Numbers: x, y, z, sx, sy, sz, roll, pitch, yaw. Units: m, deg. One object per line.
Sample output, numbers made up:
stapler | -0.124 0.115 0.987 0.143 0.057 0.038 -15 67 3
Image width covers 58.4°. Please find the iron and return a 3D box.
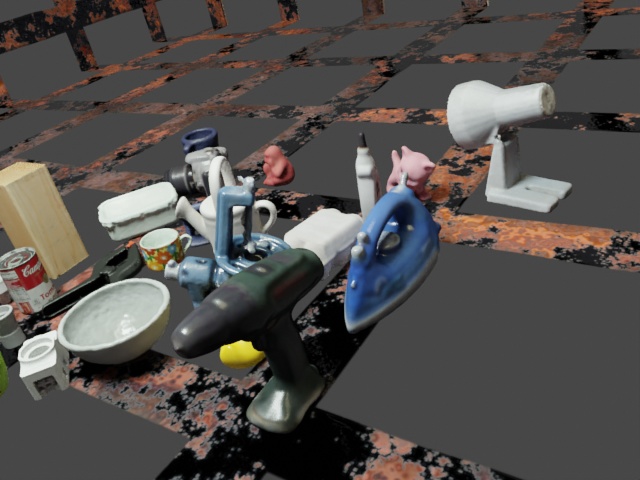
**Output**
iron | 0.095 0.009 0.870 0.118 0.142 0.259 7 36 29

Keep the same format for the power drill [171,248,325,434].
power drill | -0.063 0.121 0.674 0.075 0.209 0.230 8 36 30

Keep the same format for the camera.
camera | -0.283 -0.159 1.318 0.136 0.101 0.143 -9 31 5

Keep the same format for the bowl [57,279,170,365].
bowl | -0.299 0.134 0.867 0.167 0.075 0.167 -9 31 6

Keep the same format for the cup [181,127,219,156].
cup | -0.294 -0.215 1.421 0.091 0.095 0.118 1 33 21

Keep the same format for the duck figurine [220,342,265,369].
duck figurine | -0.109 0.122 0.809 0.077 0.086 0.105 2 34 23

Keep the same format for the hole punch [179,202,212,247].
hole punch | -0.223 -0.050 1.127 0.108 0.091 0.101 -13 31 -1

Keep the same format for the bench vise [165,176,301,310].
bench vise | -0.136 0.020 0.856 0.207 0.220 0.121 -18 31 -10

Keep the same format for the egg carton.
egg carton | 0.009 0.004 0.979 0.107 0.069 0.151 17 41 39

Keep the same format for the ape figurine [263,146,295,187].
ape figurine | -0.098 -0.167 1.275 0.076 0.092 0.077 -12 31 0

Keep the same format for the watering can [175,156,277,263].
watering can | -0.167 -0.052 1.010 0.173 0.194 0.100 -16 31 -7

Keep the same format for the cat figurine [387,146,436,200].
cat figurine | 0.171 -0.133 1.099 0.067 0.118 0.127 -20 32 -12

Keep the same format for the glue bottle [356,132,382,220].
glue bottle | 0.087 -0.115 1.046 0.037 0.173 0.078 -5 32 13

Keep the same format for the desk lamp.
desk lamp | 0.337 -0.178 1.021 0.202 0.214 0.118 18 42 40
